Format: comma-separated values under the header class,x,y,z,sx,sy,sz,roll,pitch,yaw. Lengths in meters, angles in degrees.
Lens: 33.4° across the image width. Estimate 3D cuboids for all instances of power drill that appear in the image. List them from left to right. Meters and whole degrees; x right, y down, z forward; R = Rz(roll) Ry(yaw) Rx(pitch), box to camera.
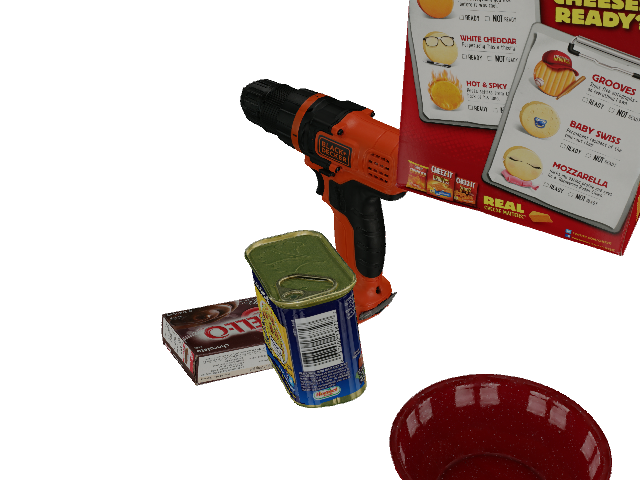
class,x,y,z,sx,sy,sz,roll,pitch,yaw
power drill,0.003,-0.034,0.908,0.185,0.188,0.057,28,43,33

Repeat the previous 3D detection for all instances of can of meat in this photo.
class,x,y,z,sx,sy,sz,roll,pitch,yaw
can of meat,-0.009,0.052,0.714,0.057,0.084,0.102,-14,25,-12

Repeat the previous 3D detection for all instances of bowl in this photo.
class,x,y,z,sx,sy,sz,roll,pitch,yaw
bowl,0.132,0.171,0.797,0.162,0.055,0.162,-1,34,0

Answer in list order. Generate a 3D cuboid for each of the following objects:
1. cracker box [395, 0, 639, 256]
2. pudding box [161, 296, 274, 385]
class,x,y,z,sx,sy,sz,roll,pitch,yaw
cracker box,0.140,-0.110,0.672,0.164,0.214,0.072,19,44,19
pudding box,-0.090,0.097,1.058,0.113,0.039,0.090,-12,27,-26
